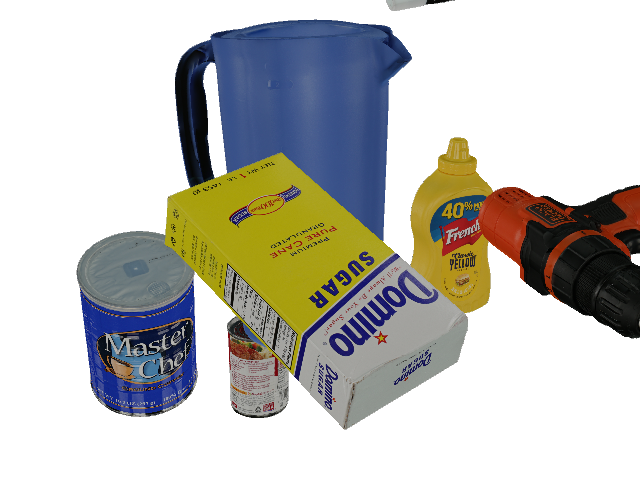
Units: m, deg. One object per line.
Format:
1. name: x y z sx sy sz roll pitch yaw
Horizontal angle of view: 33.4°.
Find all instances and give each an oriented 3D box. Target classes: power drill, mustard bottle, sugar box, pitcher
1. power drill: 0.228 -0.002 0.737 0.187 0.057 0.185 -12 29 -20
2. mustard bottle: 0.142 -0.016 1.148 0.096 0.192 0.058 -8 22 -24
3. sugar box: -0.006 0.022 0.633 0.093 0.048 0.176 -26 51 -33
4. pitcher: -0.020 -0.044 0.812 0.144 0.243 0.149 -8 17 -21

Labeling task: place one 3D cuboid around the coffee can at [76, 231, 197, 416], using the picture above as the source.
1. coffee can: -0.166 0.077 0.981 0.103 0.140 0.103 2 39 -2

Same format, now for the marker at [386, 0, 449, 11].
1. marker: 0.088 -0.121 0.473 0.121 0.020 0.020 -11 1 -7

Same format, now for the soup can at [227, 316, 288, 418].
1. soup can: -0.070 0.141 1.213 0.068 0.102 0.068 0 23 0
